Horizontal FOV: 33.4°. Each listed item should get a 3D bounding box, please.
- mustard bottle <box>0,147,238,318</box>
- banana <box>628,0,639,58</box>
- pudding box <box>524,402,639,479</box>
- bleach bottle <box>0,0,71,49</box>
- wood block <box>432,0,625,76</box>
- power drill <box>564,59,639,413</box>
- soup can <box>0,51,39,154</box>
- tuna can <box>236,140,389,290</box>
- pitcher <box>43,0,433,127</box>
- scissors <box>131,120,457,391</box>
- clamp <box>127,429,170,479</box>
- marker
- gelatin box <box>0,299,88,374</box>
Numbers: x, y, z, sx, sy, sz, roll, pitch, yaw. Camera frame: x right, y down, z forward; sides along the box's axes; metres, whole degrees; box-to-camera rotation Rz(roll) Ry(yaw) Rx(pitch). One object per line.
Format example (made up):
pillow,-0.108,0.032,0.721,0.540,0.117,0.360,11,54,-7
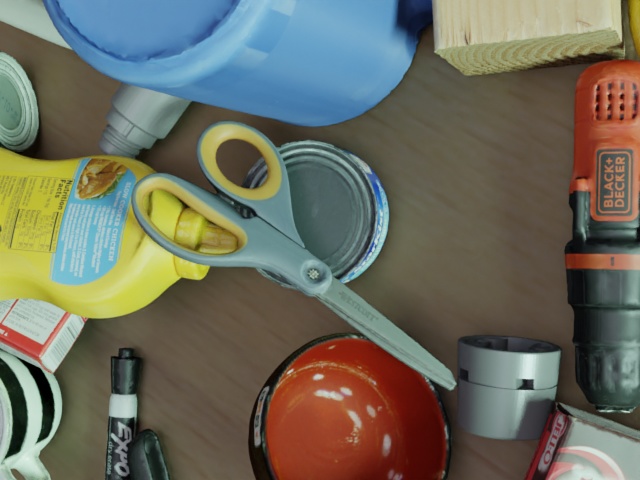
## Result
mustard bottle,-0.139,-0.004,0.620,0.192,0.058,0.096,5,64,10
banana,0.170,-0.183,0.549,0.037,0.069,0.198,-5,90,38
pudding box,0.158,0.144,0.545,0.113,0.039,0.090,20,96,-6
bleach bottle,-0.194,-0.171,0.571,0.068,0.250,0.102,-38,78,14
wood block,0.107,-0.198,0.558,0.091,0.090,0.206,-3,89,19
power drill,0.218,-0.002,0.535,0.188,0.057,0.184,0,89,18
soup can,-0.241,-0.078,0.682,0.102,0.068,0.068,-10,86,17
tuna can,-0.004,-0.014,0.620,0.086,0.033,0.086,0,89,18
pitcher,-0.044,-0.122,0.524,0.145,0.242,0.149,43,104,8
scissors,-0.004,0.001,0.587,0.201,0.016,0.096,23,67,-1
clamp,-0.077,0.227,0.640,0.165,0.036,0.210,28,98,17
marker,-0.124,0.128,0.666,0.020,0.020,0.121,3,90,18
gelatin box,-0.173,0.028,0.660,0.073,0.030,0.089,23,65,17
